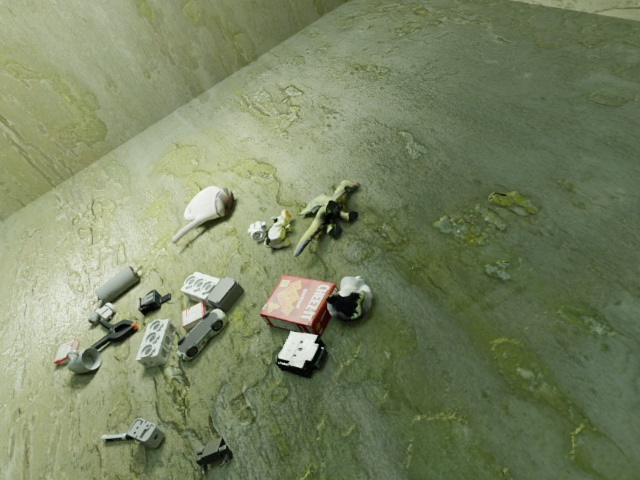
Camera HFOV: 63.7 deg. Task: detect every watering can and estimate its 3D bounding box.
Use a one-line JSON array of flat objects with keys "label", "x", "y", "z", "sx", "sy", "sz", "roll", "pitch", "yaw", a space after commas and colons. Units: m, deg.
[{"label": "watering can", "x": -0.500, "y": -0.121, "z": 2.237, "sx": 0.223, "sy": 0.102, "sz": 0.356, "roll": -10, "pitch": 41, "yaw": 23}]

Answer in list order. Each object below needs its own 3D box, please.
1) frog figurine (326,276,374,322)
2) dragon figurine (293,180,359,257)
[{"label": "frog figurine", "x": 0.093, "y": 0.177, "z": 1.553, "sx": 0.136, "sy": 0.123, "sz": 0.160, "roll": -31, "pitch": 1, "yaw": 12}, {"label": "dragon figurine", "x": 0.006, "y": -0.097, "z": 1.919, "sx": 0.414, "sy": 0.120, "sz": 0.244, "roll": -41, "pitch": 22, "yaw": -16}]
